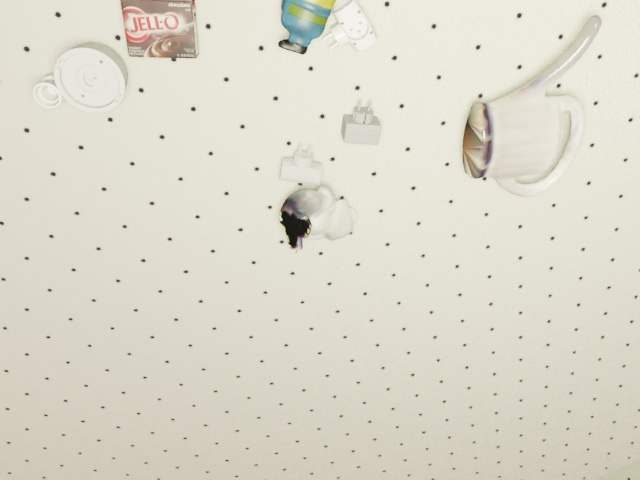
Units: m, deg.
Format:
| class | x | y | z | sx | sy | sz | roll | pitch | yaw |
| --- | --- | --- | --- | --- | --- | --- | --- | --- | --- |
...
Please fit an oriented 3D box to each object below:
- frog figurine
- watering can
| class | x | y | z | sx | sy | sz | roll | pitch | yaw |
| --- | --- | --- | --- | --- | --- | --- | --- | --- | --- |
| frog figurine | 0.003 | -0.052 | 1.039 | 0.161 | 0.134 | 0.124 | -24 | 52 | -34 |
| watering can | 0.378 | -0.226 | 0.943 | 0.224 | 0.339 | 0.106 | -5 | 35 | -2 |
